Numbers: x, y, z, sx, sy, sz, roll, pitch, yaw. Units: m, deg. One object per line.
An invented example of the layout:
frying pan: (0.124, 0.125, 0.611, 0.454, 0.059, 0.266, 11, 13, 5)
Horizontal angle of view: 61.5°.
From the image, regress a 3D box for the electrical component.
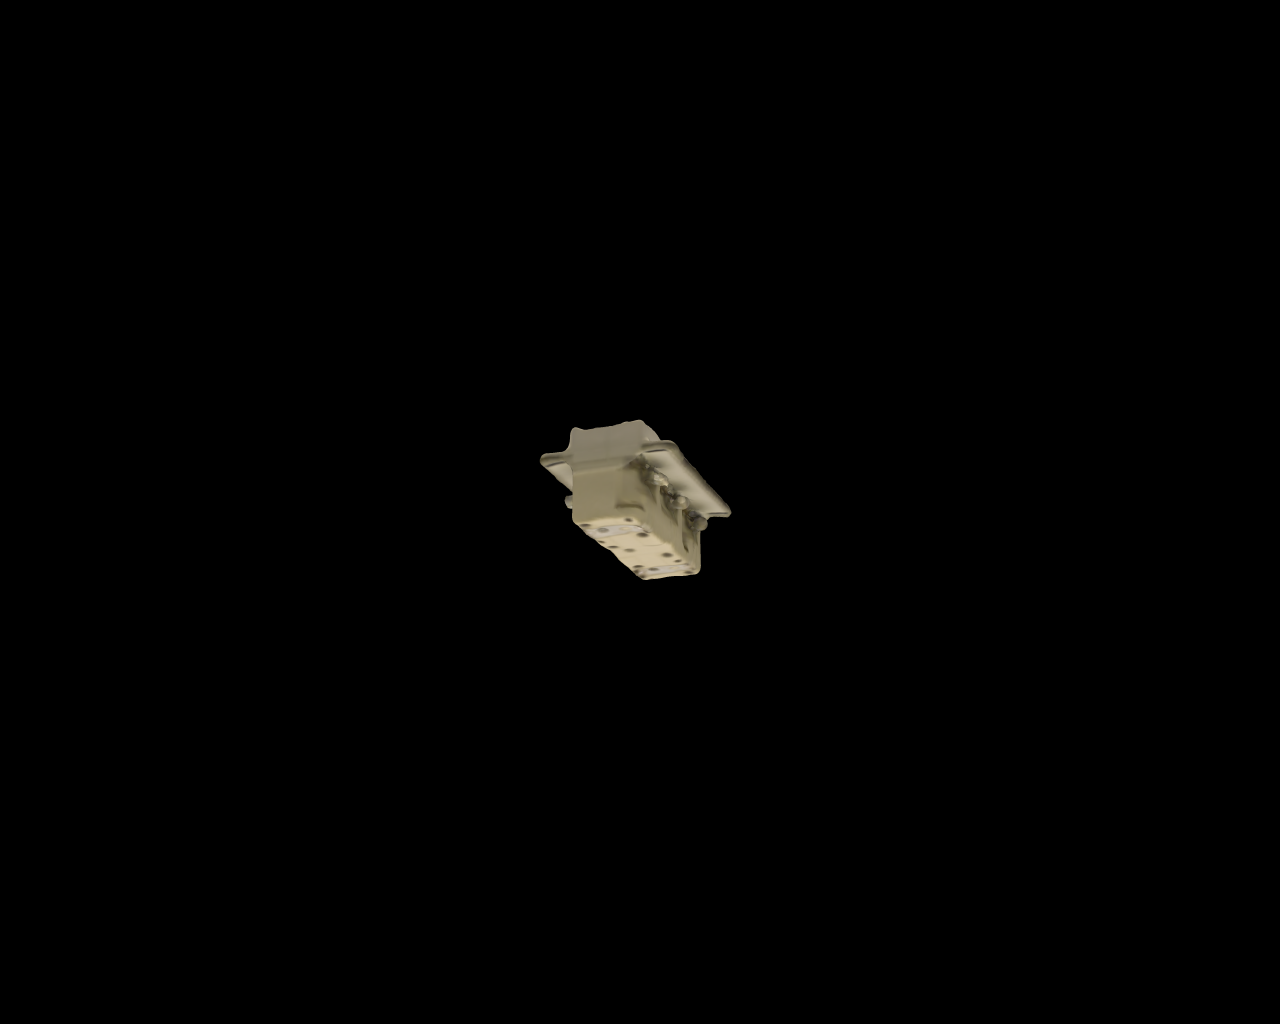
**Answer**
electrical component: (0.001, -0.003, 0.650, 0.079, 0.063, 0.121, -7, -21, 18)
